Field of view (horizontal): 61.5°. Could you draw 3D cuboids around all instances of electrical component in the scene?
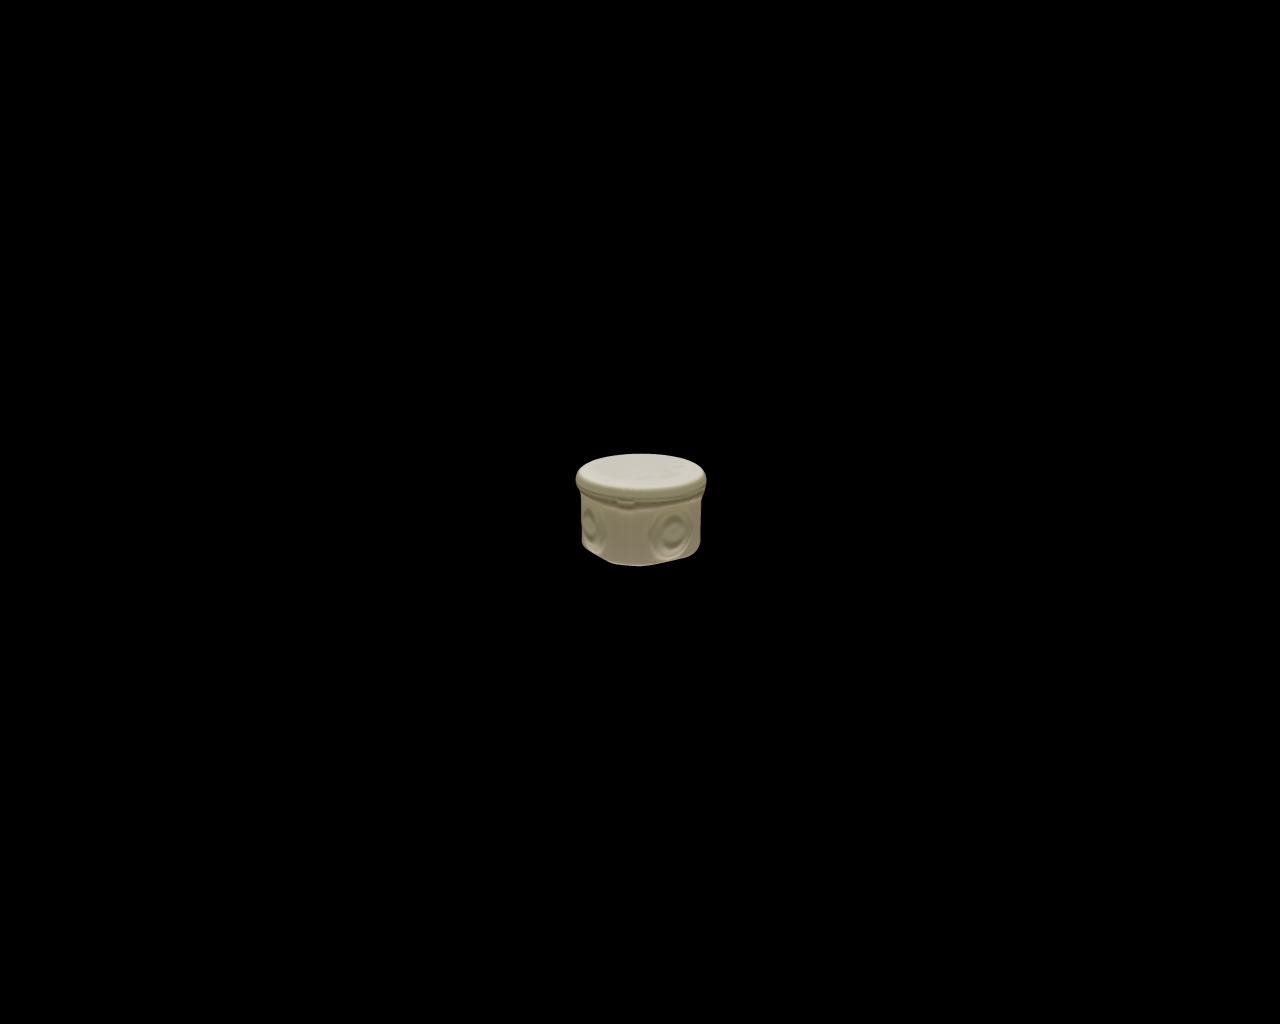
[{"bbox_3d":[0.001,-0.003,0.650,0.080,0.051,0.080,0,18,0],"label":"electrical component"}]
